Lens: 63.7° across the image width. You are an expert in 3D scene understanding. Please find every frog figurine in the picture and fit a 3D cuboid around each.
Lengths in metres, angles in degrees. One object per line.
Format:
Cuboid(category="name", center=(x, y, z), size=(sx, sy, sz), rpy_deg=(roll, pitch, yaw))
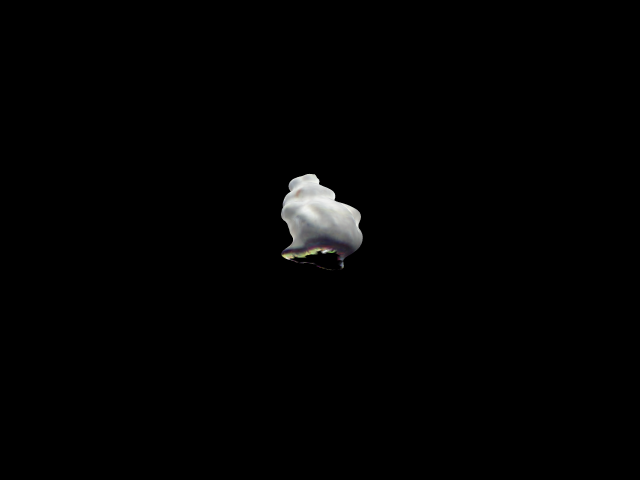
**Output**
Cuboid(category="frog figurine", center=(0.003, -0.043, 0.850), size=(0.137, 0.162, 0.120), rpy_deg=(6, -22, -14))
